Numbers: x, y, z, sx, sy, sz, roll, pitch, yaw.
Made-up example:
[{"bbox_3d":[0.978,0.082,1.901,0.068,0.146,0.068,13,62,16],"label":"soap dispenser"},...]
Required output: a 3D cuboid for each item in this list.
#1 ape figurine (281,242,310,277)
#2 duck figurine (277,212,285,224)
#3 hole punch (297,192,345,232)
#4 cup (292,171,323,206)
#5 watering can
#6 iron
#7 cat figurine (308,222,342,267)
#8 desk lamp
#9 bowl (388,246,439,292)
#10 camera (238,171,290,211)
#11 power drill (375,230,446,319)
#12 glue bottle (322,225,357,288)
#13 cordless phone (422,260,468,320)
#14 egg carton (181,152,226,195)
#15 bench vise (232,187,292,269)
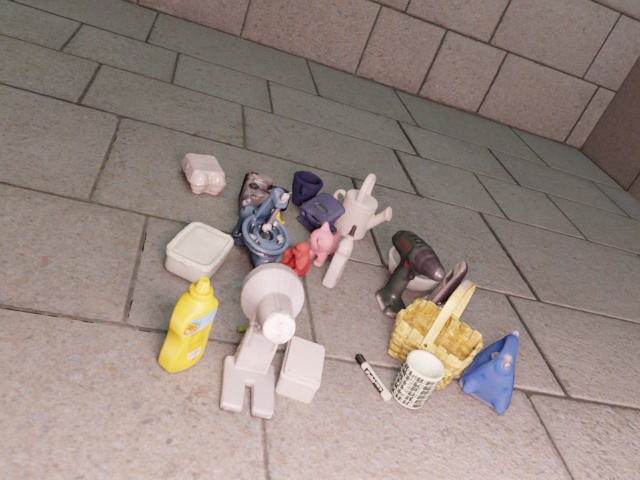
[{"bbox_3d":[-0.053,0.043,1.409,0.076,0.092,0.077,10,32,-21],"label":"ape figurine"},{"bbox_3d":[-0.139,-0.049,1.504,0.104,0.086,0.078,30,31,13],"label":"duck figurine"},{"bbox_3d":[0.004,-0.075,1.639,0.108,0.091,0.101,41,34,28],"label":"hole punch"},{"bbox_3d":[-0.048,-0.140,1.704,0.092,0.095,0.118,21,30,-4],"label":"cup"},{"bbox_3d":[0.125,-0.103,1.663,0.173,0.194,0.101,19,30,-8],"label":"watering can"},{"bbox_3d":[0.414,0.274,1.310,0.118,0.141,0.259,31,31,13],"label":"iron"},{"bbox_3d":[0.014,0.005,1.490,0.067,0.118,0.128,39,33,26],"label":"cat figurine"},{"bbox_3d":[-0.099,0.174,1.044,0.118,0.213,0.203,15,31,-14],"label":"desk lamp"},{"bbox_3d":[0.253,0.089,1.564,0.167,0.075,0.167,17,30,-10],"label":"bowl"},{"bbox_3d":[-0.152,-0.124,1.600,0.137,0.101,0.143,14,31,-16],"label":"camera"},{"bbox_3d":[0.217,0.089,1.404,0.076,0.208,0.229,10,32,-22],"label":"power drill"},{"bbox_3d":[0.055,0.035,1.415,0.037,0.173,0.078,25,30,4],"label":"glue bottle"},{"bbox_3d":[0.306,0.145,1.399,0.094,0.185,0.147,20,30,-6],"label":"cordless phone"},{"bbox_3d":[-0.331,-0.189,1.612,0.107,0.069,0.150,2,36,-33],"label":"egg carton"},{"bbox_3d":[-0.145,-0.050,1.366,0.122,0.219,0.206,-13,46,-46],"label":"bench vise"}]
